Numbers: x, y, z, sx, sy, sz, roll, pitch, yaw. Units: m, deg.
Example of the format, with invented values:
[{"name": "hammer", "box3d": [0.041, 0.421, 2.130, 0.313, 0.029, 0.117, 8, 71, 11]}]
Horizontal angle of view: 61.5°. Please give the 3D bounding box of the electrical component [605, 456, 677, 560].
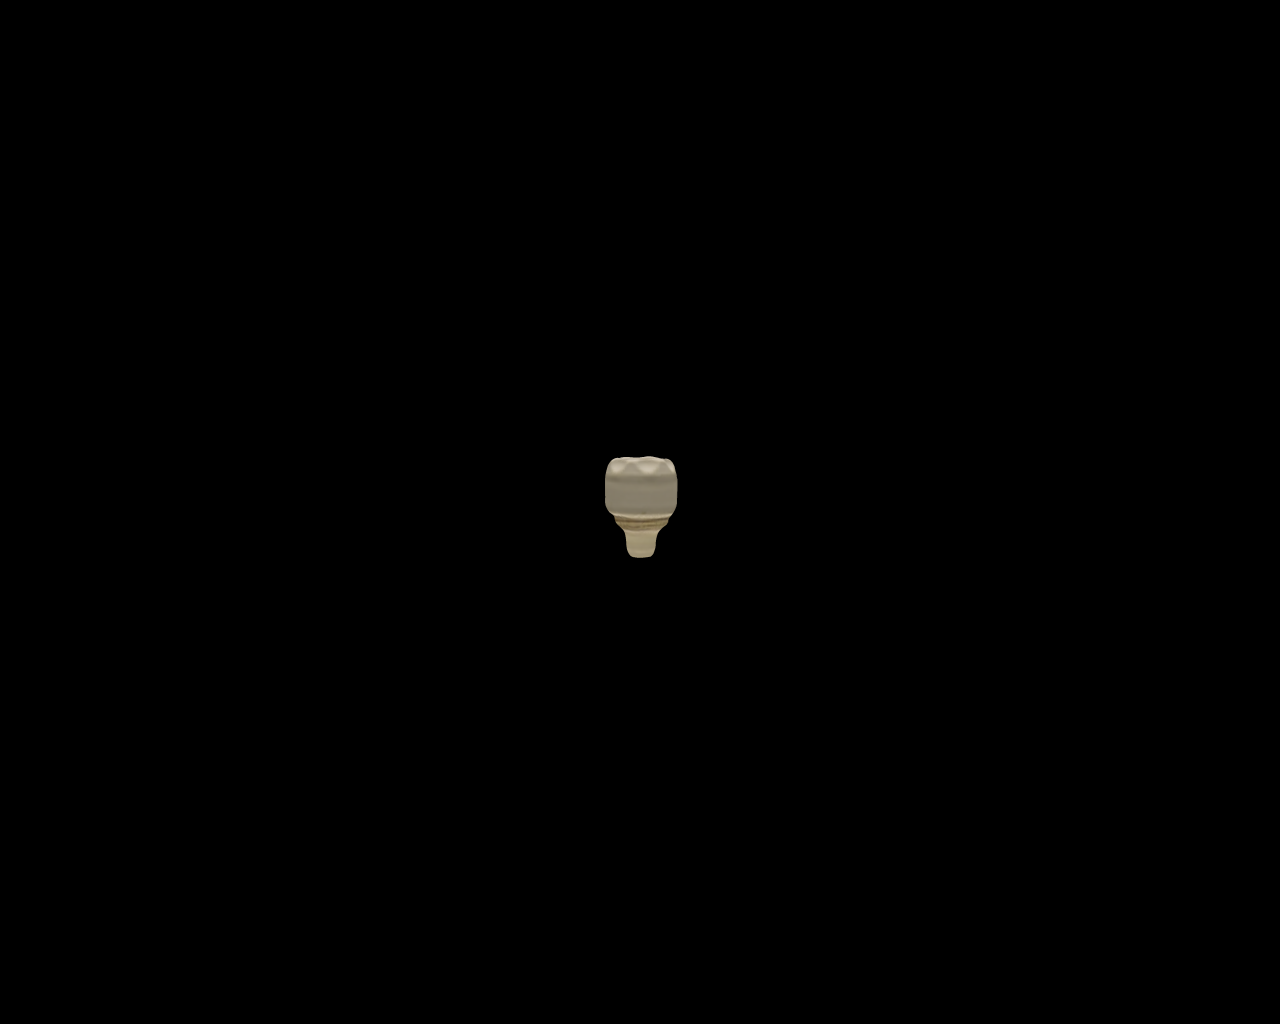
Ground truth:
[{"name": "electrical component", "box3d": [0.001, -0.003, 0.650, 0.043, 0.062, 0.043, 0, 5, 0]}]
